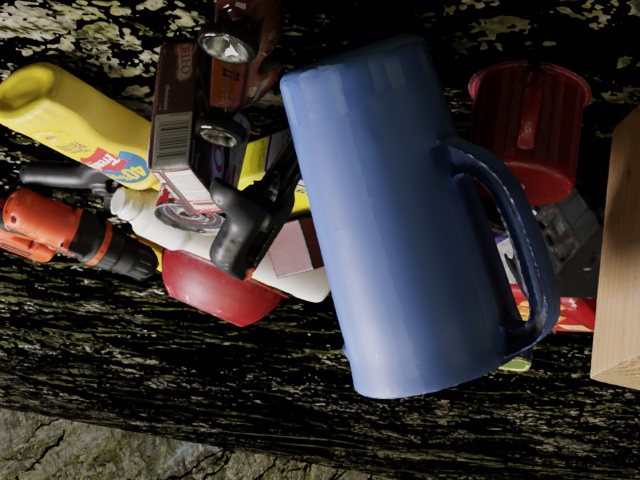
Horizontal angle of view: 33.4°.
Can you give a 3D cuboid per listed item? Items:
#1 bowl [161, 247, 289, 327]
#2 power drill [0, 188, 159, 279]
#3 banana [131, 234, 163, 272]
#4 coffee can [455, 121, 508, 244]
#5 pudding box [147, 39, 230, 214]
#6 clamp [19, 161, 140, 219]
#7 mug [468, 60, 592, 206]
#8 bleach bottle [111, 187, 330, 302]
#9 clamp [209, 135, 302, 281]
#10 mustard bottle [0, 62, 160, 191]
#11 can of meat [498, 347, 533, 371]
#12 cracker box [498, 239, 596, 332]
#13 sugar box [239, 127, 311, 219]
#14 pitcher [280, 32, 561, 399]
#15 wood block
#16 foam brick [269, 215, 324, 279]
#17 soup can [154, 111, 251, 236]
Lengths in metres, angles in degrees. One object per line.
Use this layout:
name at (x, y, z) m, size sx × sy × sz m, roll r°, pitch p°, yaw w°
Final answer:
bowl at (-0.119, 0.056, 1.212) m, size 0.162 × 0.055 × 0.162 m, roll 23°, pitch 175°, yaw 2°
power drill at (-0.294, -0.006, 1.208) m, size 0.184 × 0.057 × 0.188 m, roll 29°, pitch 163°, yaw -34°
banana at (-0.141, 0.031, 1.322) m, size 0.197 × 0.037 × 0.070 m, roll 12°, pitch 140°, yaw -9°
coffee can at (0.088, -0.020, 0.888) m, size 0.102 × 0.103 × 0.141 m, roll 24°, pitch 139°, yaw -34°
pudding box at (-0.100, -0.088, 0.850) m, size 0.039 × 0.113 × 0.090 m, roll -2°, pitch 159°, yaw 15°
clamp at (-0.229, -0.064, 1.092) m, size 0.120 × 0.039 × 0.172 m, roll 16°, pitch 158°, yaw -33°
mug at (0.153, -0.081, 0.790) m, size 0.093 × 0.081 × 0.117 m, roll 8°, pitch 160°, yaw 6°
bleach bottle at (-0.101, -0.005, 1.093) m, size 0.250 × 0.068 × 0.103 m, roll 21°, pitch -174°, yaw -36°
clamp at (-0.053, -0.025, 0.863) m, size 0.036 × 0.164 × 0.210 m, roll 39°, pitch 137°, yaw 10°
mustard bottle at (-0.193, -0.092, 0.967) m, size 0.096 × 0.058 × 0.191 m, roll -6°, pitch 156°, yaw 41°
can of meat at (0.208, 0.106, 1.277) m, size 0.102 × 0.084 × 0.057 m, roll 8°, pitch 161°, yaw 6°
cracker box at (0.182, 0.046, 1.102) m, size 0.214 × 0.072 × 0.164 m, roll -1°, pitch 161°, yaw 28°
sugar box at (-0.029, -0.059, 0.993) m, size 0.093 × 0.048 × 0.177 m, roll 22°, pitch 159°, yaw -35°
pitcher at (0.064, -0.020, 0.760) m, size 0.149 × 0.243 × 0.145 m, roll -17°, pitch -171°, yaw -2°
wood block at (0.265, 0.004, 0.783) m, size 0.090 × 0.206 × 0.090 m, roll 13°, pitch 160°, yaw -7°
foam brick at (-0.007, 0.001, 1.043) m, size 0.053 × 0.051 × 0.078 m, roll -16°, pitch -179°, yaw 41°
soup can at (-0.101, -0.063, 0.934) m, size 0.068 × 0.102 × 0.068 m, roll 9°, pitch 161°, yaw 3°
